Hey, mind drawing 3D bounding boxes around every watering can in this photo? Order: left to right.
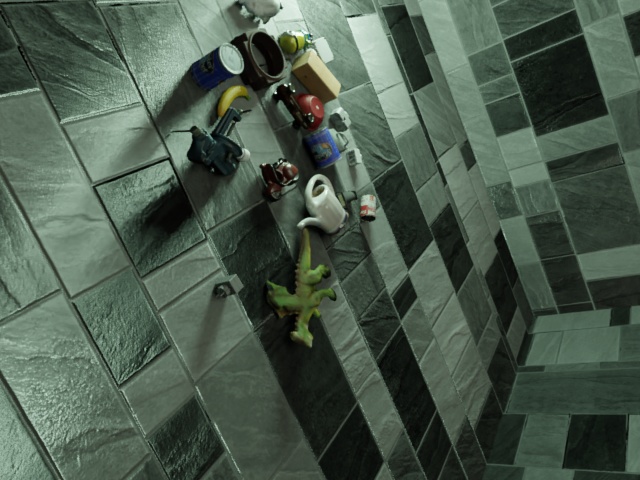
[{"bbox_3d":[0.006,-0.097,1.933,0.221,0.103,0.356,51,36,-29],"label":"watering can"}]

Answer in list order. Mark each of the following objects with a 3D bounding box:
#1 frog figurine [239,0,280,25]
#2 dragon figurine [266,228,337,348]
[{"bbox_3d":[-0.227,-0.905,1.937,0.158,0.123,0.138,19,82,-61],"label":"frog figurine"},{"bbox_3d":[-0.080,0.161,1.751,0.243,0.120,0.414,-5,72,-45],"label":"dragon figurine"}]
